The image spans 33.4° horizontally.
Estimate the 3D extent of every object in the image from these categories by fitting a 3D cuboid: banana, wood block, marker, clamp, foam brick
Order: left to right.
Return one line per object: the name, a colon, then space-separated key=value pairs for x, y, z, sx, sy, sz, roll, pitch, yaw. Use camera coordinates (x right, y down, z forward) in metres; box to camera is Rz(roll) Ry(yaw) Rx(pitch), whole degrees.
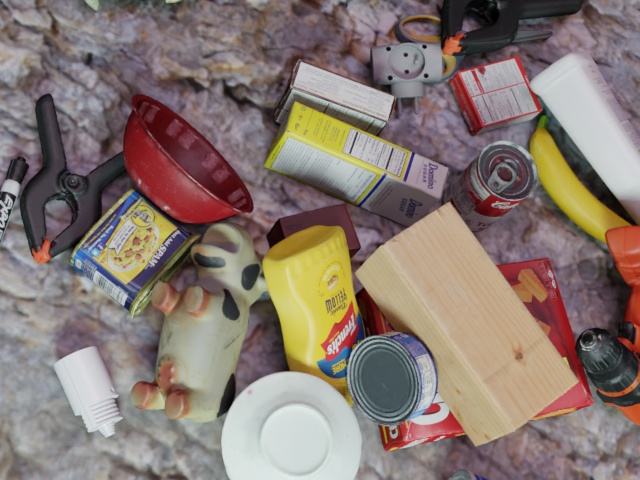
marker: x=-0.310 y=-0.027 z=1.041 sx=0.020 sy=0.020 sz=0.121 roll=18 pitch=67 yaw=-10
clamp: x=-0.255 y=-0.062 z=1.057 sx=0.120 sy=0.039 sz=0.171 roll=29 pitch=62 yaw=-7
foam brick: x=-0.007 y=0.001 z=1.103 sx=0.078 sy=0.051 sz=0.053 roll=-12 pitch=73 yaw=-20
wood block: x=0.136 y=0.081 z=1.017 sx=0.090 sy=0.090 sz=0.206 roll=-31 pitch=81 yaw=-23
clamp: x=0.199 y=-0.288 z=1.264 sx=0.164 sy=0.036 sz=0.209 roll=45 pitch=58 yaw=10
banana: x=0.298 y=-0.056 z=1.221 sx=0.069 sy=0.037 sz=0.198 roll=-33 pitch=83 yaw=-23

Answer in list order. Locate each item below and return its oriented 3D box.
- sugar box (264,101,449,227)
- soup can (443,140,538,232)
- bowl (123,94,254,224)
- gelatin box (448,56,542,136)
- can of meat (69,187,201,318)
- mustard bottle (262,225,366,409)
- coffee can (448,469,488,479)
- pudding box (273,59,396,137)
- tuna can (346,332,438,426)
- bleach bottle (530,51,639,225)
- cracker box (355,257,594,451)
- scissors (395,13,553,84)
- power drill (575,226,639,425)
sugar box: x=0.037 y=-0.077 z=1.121 sx=0.176 sy=0.093 sz=0.048 roll=21 pitch=66 yaw=-9
soup can: x=0.181 y=-0.056 z=1.150 sx=0.068 sy=0.102 sz=0.068 roll=5 pitch=69 yaw=-15
bowl: x=-0.141 y=-0.068 z=1.051 sx=0.055 sy=0.162 sz=0.162 roll=-44 pitch=87 yaw=11
gelatin box: x=0.203 y=-0.167 z=1.237 sx=0.089 sy=0.030 sz=0.073 roll=-18 pitch=78 yaw=-22
can of meat: x=-0.182 y=0.011 z=1.044 sx=0.084 sy=0.057 sz=0.102 roll=39 pitch=64 yaw=2
mustard bottle: x=0.003 y=0.089 z=1.039 sx=0.096 sy=0.058 sz=0.191 roll=-33 pitch=117 yaw=-48
coffee can: x=0.183 y=0.293 z=1.025 sx=0.140 sy=0.103 sz=0.102 roll=23 pitch=66 yaw=-8
pudding box: x=0.014 y=-0.141 z=1.138 sx=0.113 sy=0.090 sz=0.039 roll=18 pitch=68 yaw=-9
tuna can: x=0.068 y=0.130 z=1.004 sx=0.033 sy=0.086 sz=0.086 roll=-8 pitch=71 yaw=-49
bleach bottle: x=0.342 y=-0.096 z=1.220 sx=0.251 sy=0.068 sz=0.102 roll=58 pitch=29 yaw=7
cracker box: x=0.155 y=0.114 z=1.098 sx=0.213 sy=0.072 sz=0.164 roll=-8 pitch=73 yaw=-18
scissors: x=0.185 y=-0.220 z=1.259 sx=0.201 sy=0.016 sz=0.096 roll=7 pitch=71 yaw=-14
power drill: x=0.323 y=0.082 z=1.126 sx=0.184 sy=0.057 sz=0.187 roll=44 pitch=53 yaw=-45
